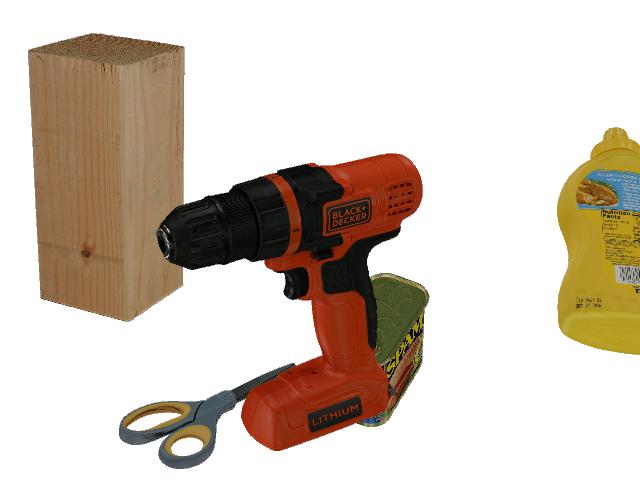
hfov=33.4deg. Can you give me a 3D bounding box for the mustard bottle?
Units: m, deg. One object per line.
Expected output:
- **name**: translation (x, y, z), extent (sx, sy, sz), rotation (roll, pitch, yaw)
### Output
- **mustard bottle**: translation (0.230, -0.009, 0.815), extent (0.096, 0.191, 0.058), rotation (8, -34, -1)

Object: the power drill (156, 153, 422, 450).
- **power drill**: translation (-0.016, 0.042, 0.701), extent (0.184, 0.188, 0.057), rotation (-14, 30, -27)

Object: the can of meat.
- **can of meat**: translation (0.049, 0.093, 0.893), extent (0.057, 0.084, 0.102), rotation (19, 47, 22)

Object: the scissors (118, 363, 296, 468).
- **scissors**: translation (-0.086, 0.162, 0.993), extent (0.201, 0.016, 0.096), rotation (-11, 33, -30)

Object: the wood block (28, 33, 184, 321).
- **wood block**: translation (-0.169, -0.053, 0.857), extent (0.091, 0.206, 0.090), rotation (12, 24, 21)
